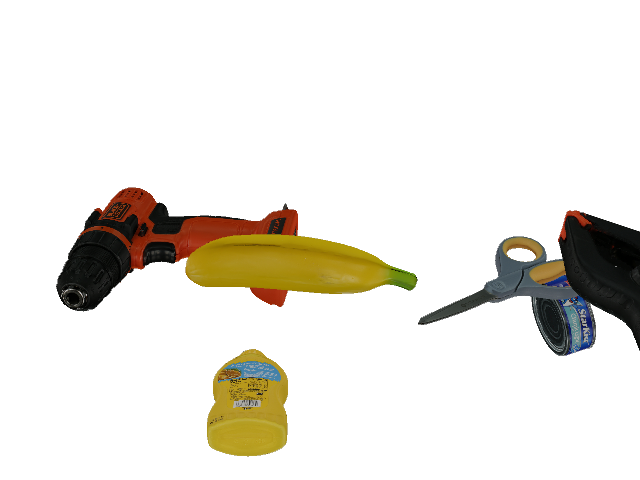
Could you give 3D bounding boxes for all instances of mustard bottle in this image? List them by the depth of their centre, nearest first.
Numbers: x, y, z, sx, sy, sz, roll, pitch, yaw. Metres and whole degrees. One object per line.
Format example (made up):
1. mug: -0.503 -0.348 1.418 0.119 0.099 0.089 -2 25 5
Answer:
1. mustard bottle: -0.089 0.193 1.347 0.096 0.058 0.191 -2 26 0

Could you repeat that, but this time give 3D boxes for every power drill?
1. power drill: -0.118 0.012 0.923 0.187 0.057 0.184 7 29 5

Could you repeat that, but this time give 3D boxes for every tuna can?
1. tuna can: 0.263 0.081 1.161 0.033 0.086 0.086 -17 3 -10

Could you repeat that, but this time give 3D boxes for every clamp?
1. clamp: 0.233 0.037 0.721 0.120 0.039 0.171 -6 43 -27

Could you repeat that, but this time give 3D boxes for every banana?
1. banana: -0.033 0.021 0.763 0.198 0.037 0.069 4 -25 33

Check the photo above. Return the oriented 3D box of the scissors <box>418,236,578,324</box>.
1. scissors: 0.149 0.032 0.936 0.201 0.016 0.096 -6 35 -27
